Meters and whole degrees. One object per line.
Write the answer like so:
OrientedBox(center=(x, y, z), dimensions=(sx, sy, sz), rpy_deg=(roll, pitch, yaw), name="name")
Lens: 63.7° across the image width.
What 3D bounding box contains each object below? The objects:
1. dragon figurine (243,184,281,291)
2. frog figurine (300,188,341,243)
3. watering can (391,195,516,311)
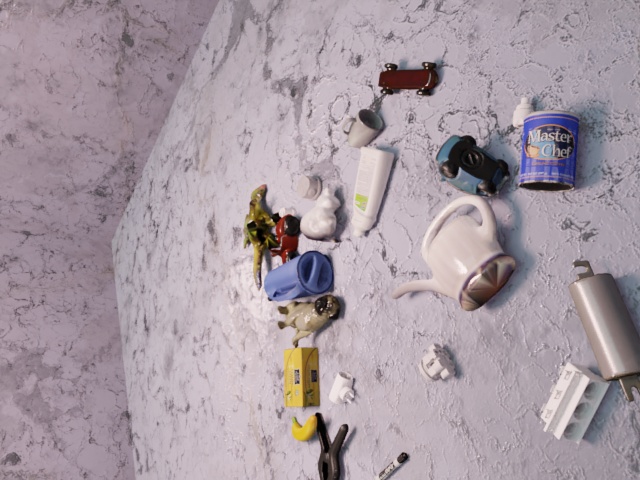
OrientedBox(center=(-0.238, -0.017, 1.917), dimensions=(0.241, 0.122, 0.414), rpy_deg=(161, 118, -69), name="dragon figurine")
OrientedBox(center=(0.005, -0.079, 1.567), dimensions=(0.138, 0.123, 0.158), rpy_deg=(-142, 55, -71), name="frog figurine")
OrientedBox(center=(0.293, 0.068, 1.150), dimensions=(0.341, 0.104, 0.229), rpy_deg=(-62, 40, 28), name="watering can")
